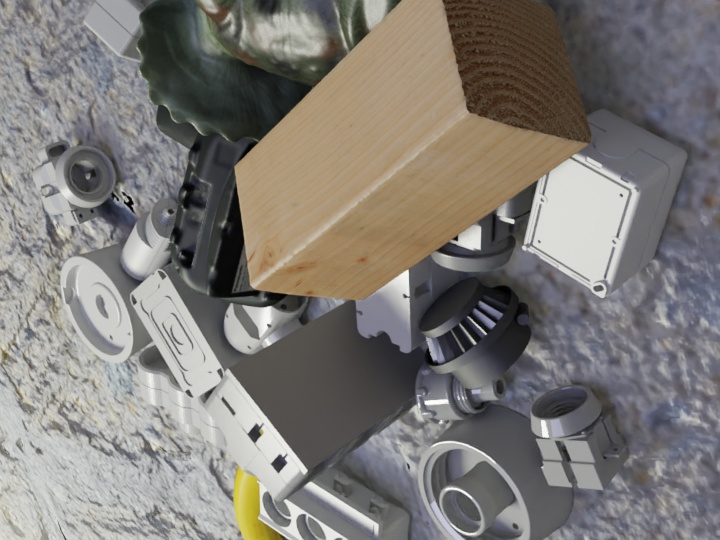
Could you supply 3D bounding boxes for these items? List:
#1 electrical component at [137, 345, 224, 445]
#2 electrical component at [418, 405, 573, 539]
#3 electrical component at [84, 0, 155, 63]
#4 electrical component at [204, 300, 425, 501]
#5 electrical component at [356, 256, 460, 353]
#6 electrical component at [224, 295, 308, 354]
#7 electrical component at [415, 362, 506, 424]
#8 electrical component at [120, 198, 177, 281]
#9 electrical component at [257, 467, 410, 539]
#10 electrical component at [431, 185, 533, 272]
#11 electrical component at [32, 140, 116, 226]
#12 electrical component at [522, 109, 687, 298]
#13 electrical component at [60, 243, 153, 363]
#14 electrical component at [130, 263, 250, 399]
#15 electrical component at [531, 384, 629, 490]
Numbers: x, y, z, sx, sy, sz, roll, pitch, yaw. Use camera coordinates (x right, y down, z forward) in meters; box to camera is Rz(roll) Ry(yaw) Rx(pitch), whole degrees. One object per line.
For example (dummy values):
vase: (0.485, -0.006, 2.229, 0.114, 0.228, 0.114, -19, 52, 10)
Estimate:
electrical component: (-0.152, 0.128, 1.007, 0.138, 0.052, 0.073, 24, 127, 35)
electrical component: (0.091, 0.159, 0.775, 0.108, 0.060, 0.108, 23, 126, 35)
electrical component: (-0.160, -0.202, 0.827, 0.047, 0.066, 0.076, 43, 107, 19)
electrical component: (-0.026, 0.090, 0.785, 0.089, 0.150, 0.061, 50, 137, 12)
electrical component: (0.033, 0.002, 0.749, 0.050, 0.056, 0.089, 19, 124, 38)
electrical component: (-0.068, 0.048, 0.885, 0.079, 0.043, 0.077, 53, 138, 9)
electrical component: (0.074, 0.085, 0.765, 0.062, 0.048, 0.048, -9, 105, 40)
electrical component: (-0.180, -0.029, 0.955, 0.043, 0.043, 0.081, 51, 137, 11)
electrical component: (-0.022, 0.207, 0.913, 0.121, 0.063, 0.078, 25, 128, 34)
electrical component: (0.072, -0.035, 0.689, 0.078, 0.058, 0.057, 19, 121, 37)
electrical component: (-0.263, -0.083, 0.997, 0.057, 0.058, 0.078, -9, 105, 50)
electrical component: (0.141, -0.035, 0.621, 0.062, 0.061, 0.096, 35, 139, 29)
electrical component: (-0.226, 0.027, 1.018, 0.108, 0.060, 0.108, 23, 126, 35)
electrical component: (-0.140, 0.046, 0.946, 0.078, 0.057, 0.113, -34, 86, 49)
electrical component: (0.142, 0.110, 0.709, 0.066, 0.048, 0.055, -6, 115, 46)
